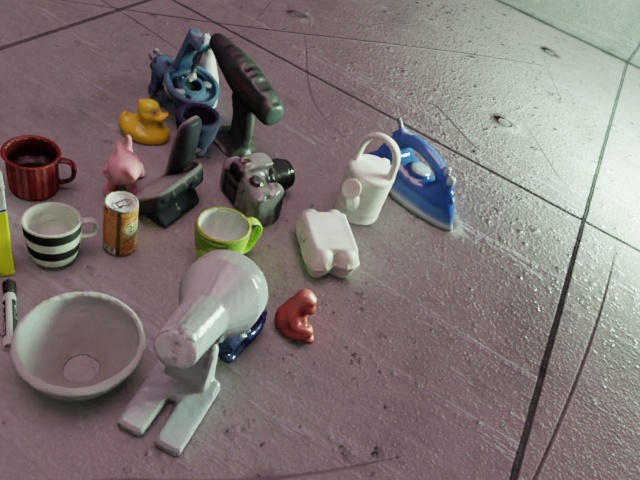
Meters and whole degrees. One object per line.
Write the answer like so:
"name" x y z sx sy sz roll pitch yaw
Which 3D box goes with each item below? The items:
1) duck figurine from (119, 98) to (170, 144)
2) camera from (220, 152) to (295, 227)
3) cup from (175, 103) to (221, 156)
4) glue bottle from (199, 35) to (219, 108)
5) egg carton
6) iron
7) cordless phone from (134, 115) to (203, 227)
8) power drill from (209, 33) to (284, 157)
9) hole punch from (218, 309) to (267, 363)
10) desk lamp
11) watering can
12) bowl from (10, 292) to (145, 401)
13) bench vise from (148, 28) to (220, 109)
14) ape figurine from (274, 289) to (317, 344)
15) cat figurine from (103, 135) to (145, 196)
"duck figurine" -0.361 -0.253 1.183 0.104 0.086 0.077 16 43 -6
"camera" -0.108 -0.117 1.135 0.137 0.101 0.143 -20 56 -36
"cup" -0.260 -0.214 1.177 0.091 0.095 0.118 24 43 3
"glue bottle" -0.258 -0.382 1.290 0.078 0.173 0.037 35 44 15
"egg carton" 0.010 0.004 1.083 0.107 0.069 0.150 0 47 -21
"iron" 0.227 -0.150 1.273 0.119 0.141 0.257 -23 58 -37
"cordless phone" -0.270 -0.130 1.022 0.094 0.185 0.148 28 43 7
"power drill" -0.172 -0.289 1.204 0.076 0.208 0.229 -26 60 -39
"hole punch" -0.140 0.117 0.892 0.101 0.091 0.109 32 44 11
"desk lamp" -0.165 0.142 0.766 0.118 0.213 0.203 24 43 4
"watering can" 0.099 -0.126 1.158 0.101 0.194 0.173 18 43 -3
"bowl" -0.330 0.157 0.788 0.167 0.075 0.167 11 43 -11
"bench vise" -0.301 -0.363 1.220 0.207 0.219 0.122 29 43 8
"ape figurine" -0.031 0.117 0.935 0.076 0.092 0.078 21 43 0
"cat figurine" -0.356 -0.139 1.045 0.067 0.118 0.127 7 44 -15
